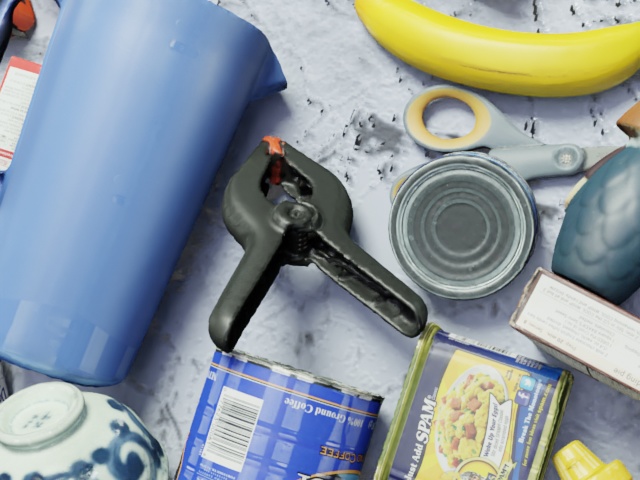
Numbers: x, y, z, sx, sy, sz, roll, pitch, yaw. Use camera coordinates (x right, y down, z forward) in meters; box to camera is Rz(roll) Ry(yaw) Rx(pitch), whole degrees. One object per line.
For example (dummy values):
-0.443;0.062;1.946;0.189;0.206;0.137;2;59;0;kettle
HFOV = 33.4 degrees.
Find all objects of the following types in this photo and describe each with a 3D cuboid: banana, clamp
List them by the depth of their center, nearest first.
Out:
-0.004;0.001;0.625;0.120;0.039;0.171;7;43;-11;clamp
0.109;-0.118;0.646;0.198;0.037;0.069;9;45;17;banana

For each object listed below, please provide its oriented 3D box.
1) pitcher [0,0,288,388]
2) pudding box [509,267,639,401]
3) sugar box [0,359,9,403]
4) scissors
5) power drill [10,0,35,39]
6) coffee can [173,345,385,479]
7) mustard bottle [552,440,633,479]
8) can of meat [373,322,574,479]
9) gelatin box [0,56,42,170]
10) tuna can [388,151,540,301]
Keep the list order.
-0.140;-0.042;0.660;0.149;0.144;0.243;20;88;30;pitcher
0.162;0.060;0.563;0.114;0.090;0.039;26;88;21;pudding box
-0.267;0.044;0.697;0.093;0.048;0.176;-7;103;16;sugar box
0.135;-0.064;0.636;0.202;0.016;0.096;-16;78;15;scissors
-0.313;-0.174;0.785;0.188;0.057;0.184;-27;76;14;power drill
-0.032;0.140;0.602;0.103;0.102;0.140;15;84;20;coffee can
0.185;0.186;0.546;0.096;0.058;0.192;-38;70;7;mustard bottle
0.087;0.107;0.596;0.084;0.057;0.102;17;84;19;can of meat
-0.192;-0.074;0.738;0.073;0.030;0.089;17;85;19;gelatin box
0.083;-0.008;0.620;0.086;0.033;0.086;2;97;14;tuna can
